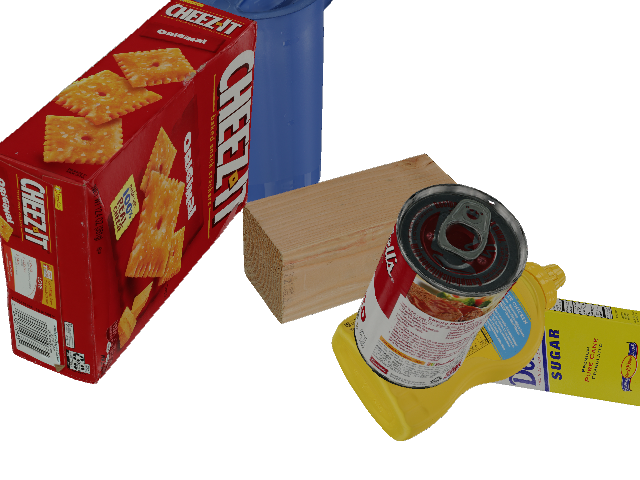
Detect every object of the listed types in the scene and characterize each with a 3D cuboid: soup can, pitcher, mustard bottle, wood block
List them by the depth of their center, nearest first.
[{"bbox_3d":[0.061,0.027,0.568,0.068,0.068,0.102,0,-35,-14],"label":"soup can"},{"bbox_3d":[0.110,0.065,0.803,0.191,0.096,0.058,-27,-21,-24],"label":"mustard bottle"},{"bbox_3d":[0.035,-0.004,1.055,0.205,0.090,0.091,-17,41,-22],"label":"wood block"},{"bbox_3d":[-0.068,-0.157,1.111,0.149,0.243,0.144,14,42,19],"label":"pitcher"}]

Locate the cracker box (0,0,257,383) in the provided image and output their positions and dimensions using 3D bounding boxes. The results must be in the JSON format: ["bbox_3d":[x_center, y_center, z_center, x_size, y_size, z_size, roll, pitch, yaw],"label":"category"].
[{"bbox_3d":[-0.117,-0.037,0.693,0.072,0.164,0.213,20,42,14],"label":"cracker box"}]

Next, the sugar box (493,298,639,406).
[{"bbox_3d":[0.263,0.111,1.085,0.176,0.093,0.048,7,21,6],"label":"sugar box"}]
